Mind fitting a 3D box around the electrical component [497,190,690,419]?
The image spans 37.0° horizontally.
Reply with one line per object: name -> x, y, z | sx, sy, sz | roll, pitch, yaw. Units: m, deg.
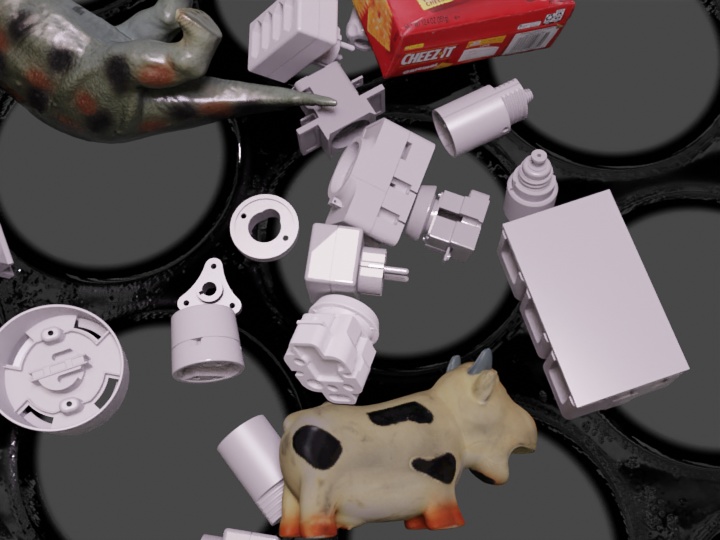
electrical component -> 0.174, 0.028, 0.825 | 0.089, 0.061, 0.150 | -18, 72, -4

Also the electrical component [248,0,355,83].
electrical component -> -0.041, -0.193, 0.904 | 0.076, 0.083, 0.047 | 13, 68, -33

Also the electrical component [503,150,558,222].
electrical component -> 0.137, -0.066, 0.853 | 0.040, 0.078, 0.040 | 0, 57, 0

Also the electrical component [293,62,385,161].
electrical component -> -0.022, -0.134, 0.897 | 0.081, 0.042, 0.063 | -29, 72, -9

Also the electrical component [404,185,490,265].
electrical component -> 0.068, -0.039, 0.860 | 0.055, 0.048, 0.066 | 19, 73, 1

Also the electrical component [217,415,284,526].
electrical component -> -0.066, 0.153, 0.801 | 0.043, 0.043, 0.081 | -36, 74, -10

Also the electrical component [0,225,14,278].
electrical component -> -0.335, -0.046, 0.865 | 0.063, 0.079, 0.121 | -30, 72, 15

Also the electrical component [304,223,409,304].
electrical component -> 0.000, 0.000, 0.838 | 0.077, 0.065, 0.047 | 7, 72, 4

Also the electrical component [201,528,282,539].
electrical component -> -0.096, 0.211, 0.771 | 0.077, 0.065, 0.047 | 8, 72, 5

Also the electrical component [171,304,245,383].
electrical component -> -0.119, 0.057, 0.830 | 0.055, 0.055, 0.047 | -9, 68, -1

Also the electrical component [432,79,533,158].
electrical component -> 0.106, -0.129, 0.889 | 0.081, 0.043, 0.043 | -25, 73, -6

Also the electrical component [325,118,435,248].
electrical component -> 0.012, -0.070, 0.855 | 0.056, 0.050, 0.089 | 25, 79, -17

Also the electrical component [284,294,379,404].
electrical component -> -0.019, 0.056, 0.820 | 0.058, 0.078, 0.057 | -1, 49, 30

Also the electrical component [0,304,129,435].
electrical component -> -0.228, 0.078, 0.821 | 0.099, 0.064, 0.099 | -1, 72, 2

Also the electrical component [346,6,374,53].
electrical component -> 0.010, -0.221, 0.928 | 0.035, 0.035, 0.061 | 14, 71, 6
